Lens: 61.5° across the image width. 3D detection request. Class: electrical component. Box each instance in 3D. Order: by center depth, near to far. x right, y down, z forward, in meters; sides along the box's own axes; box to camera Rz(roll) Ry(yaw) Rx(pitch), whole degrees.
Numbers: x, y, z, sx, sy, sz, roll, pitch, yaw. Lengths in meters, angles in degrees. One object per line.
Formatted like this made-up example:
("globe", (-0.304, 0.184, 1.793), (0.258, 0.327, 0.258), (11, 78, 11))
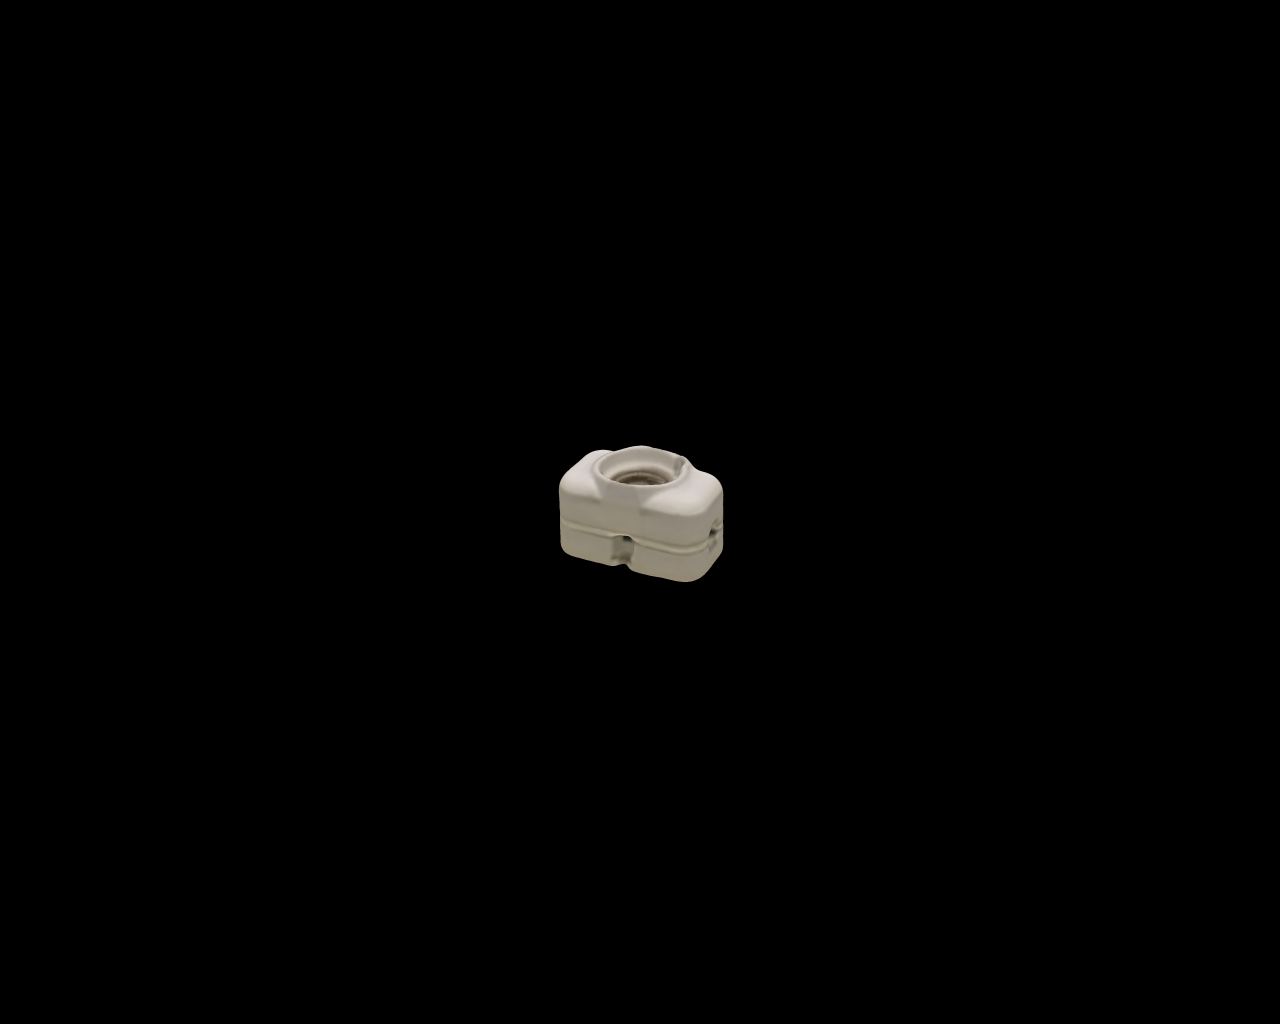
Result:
("electrical component", (0.001, -0.003, 0.650), (0.095, 0.059, 0.054), (13, 32, 22))
